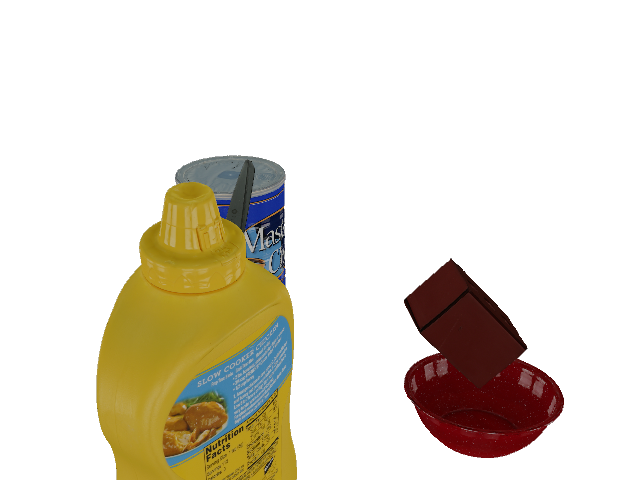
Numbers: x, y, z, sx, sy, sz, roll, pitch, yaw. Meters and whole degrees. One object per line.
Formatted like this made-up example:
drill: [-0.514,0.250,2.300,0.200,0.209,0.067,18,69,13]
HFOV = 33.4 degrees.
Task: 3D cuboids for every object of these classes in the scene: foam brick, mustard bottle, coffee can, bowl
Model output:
foam brick: [0.112,0.065,0.825,0.078,0.051,0.053,43,11,-26]
mustard bottle: [-0.050,0.064,0.447,0.058,0.192,0.096,23,38,32]
coffee can: [-0.084,0.001,1.021,0.103,0.140,0.103,0,24,0]
bowl: [0.164,0.174,1.093,0.162,0.055,0.162,2,24,-1]

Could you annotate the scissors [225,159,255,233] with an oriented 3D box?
scissors: [-0.050,0.030,0.738,0.096,0.201,0.016,21,-34,11]
